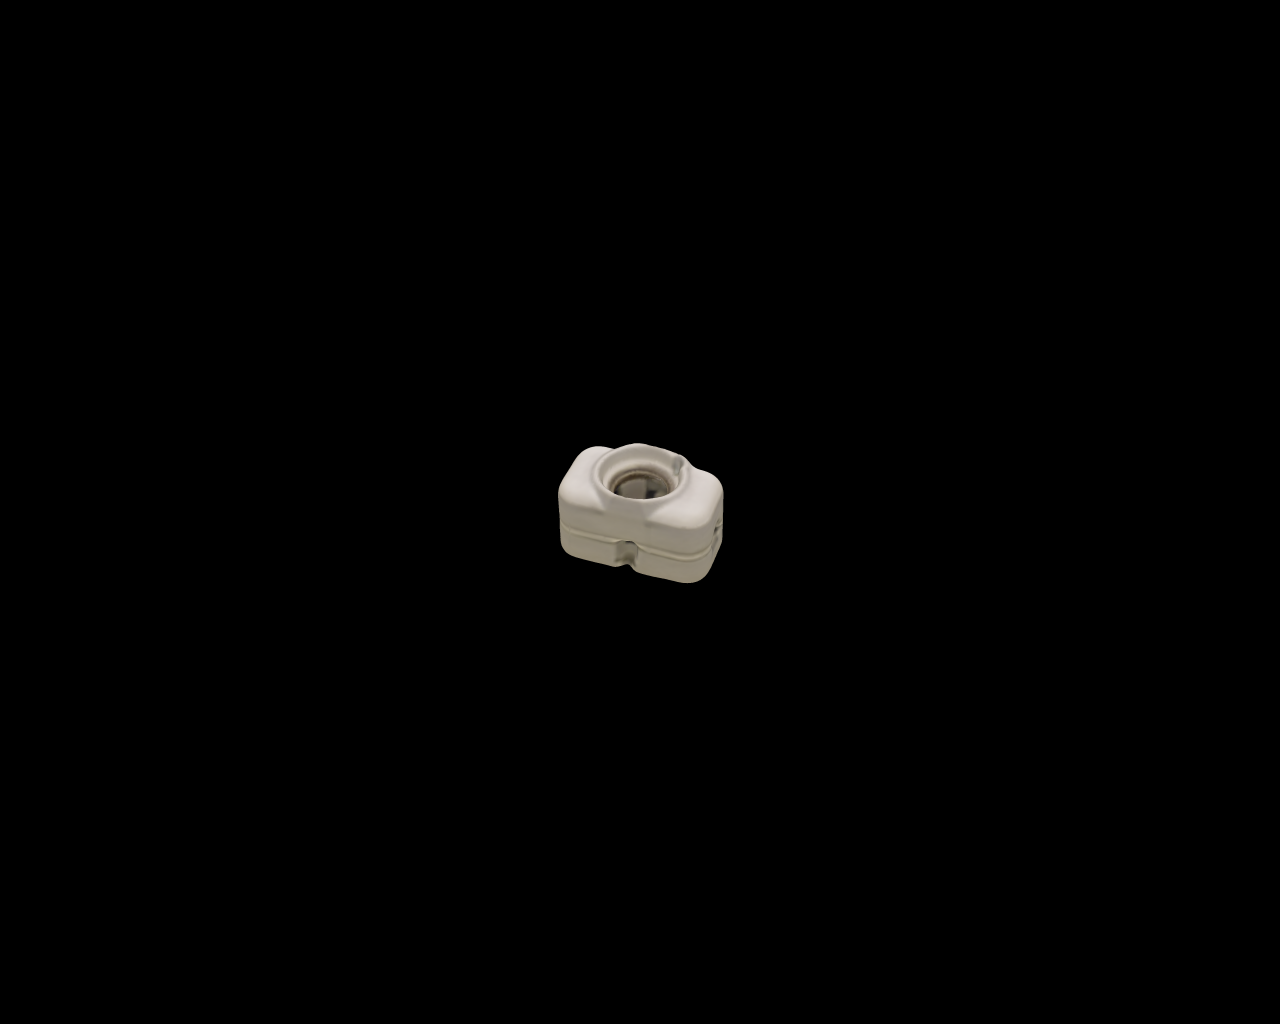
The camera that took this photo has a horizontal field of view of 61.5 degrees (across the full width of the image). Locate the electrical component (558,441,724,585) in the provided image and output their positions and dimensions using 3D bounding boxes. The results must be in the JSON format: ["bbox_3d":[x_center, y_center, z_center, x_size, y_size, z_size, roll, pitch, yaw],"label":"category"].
[{"bbox_3d":[0.001,-0.003,0.650,0.095,0.059,0.054,14,44,15],"label":"electrical component"}]
